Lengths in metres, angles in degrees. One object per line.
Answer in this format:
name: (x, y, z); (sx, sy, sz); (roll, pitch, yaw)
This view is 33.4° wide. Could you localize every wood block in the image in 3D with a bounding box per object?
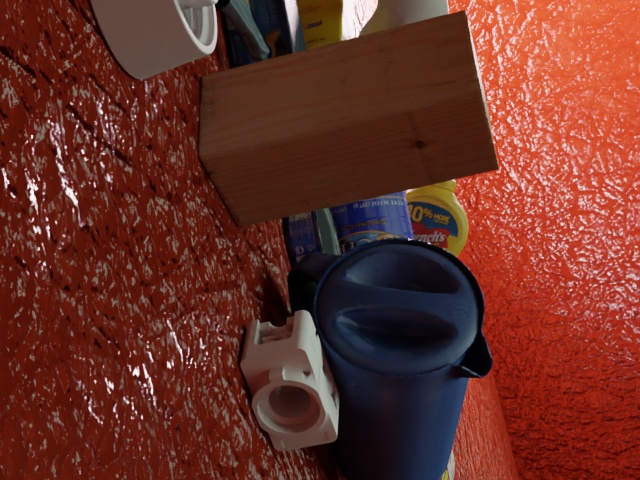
wood block: (0.021, -0.089, 0.806); (0.090, 0.206, 0.090); (64, 18, -50)

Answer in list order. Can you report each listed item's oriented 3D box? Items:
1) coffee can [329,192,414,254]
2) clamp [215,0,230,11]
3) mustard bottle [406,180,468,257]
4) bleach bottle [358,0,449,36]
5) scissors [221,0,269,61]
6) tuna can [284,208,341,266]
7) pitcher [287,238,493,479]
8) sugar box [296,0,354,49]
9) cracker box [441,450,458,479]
coffee can: (0.051, 0.026, 1.092); (0.102, 0.103, 0.140); (31, 48, -74)
clamp: (-0.107, -0.234, 0.755); (0.120, 0.039, 0.171); (-97, 166, -68)
mustard bottle: (0.122, 0.000, 1.250); (0.058, 0.096, 0.191); (13, 92, -76)
bleach bottle: (0.064, -0.164, 1.053); (0.068, 0.102, 0.251); (-111, -155, -49)
scissors: (-0.062, -0.168, 0.865); (0.202, 0.016, 0.096); (67, 19, 12)
tuna can: (-0.007, 0.001, 1.013); (0.086, 0.034, 0.086); (-12, 90, -79)
pitcher: (0.055, 0.117, 0.910); (0.243, 0.145, 0.149); (88, -7, -50)
sugar box: (-0.015, -0.209, 1.046); (0.176, 0.093, 0.048); (-89, 162, -51)
cracker box: (0.103, 0.208, 1.239); (0.164, 0.072, 0.214); (8, 71, -77)
